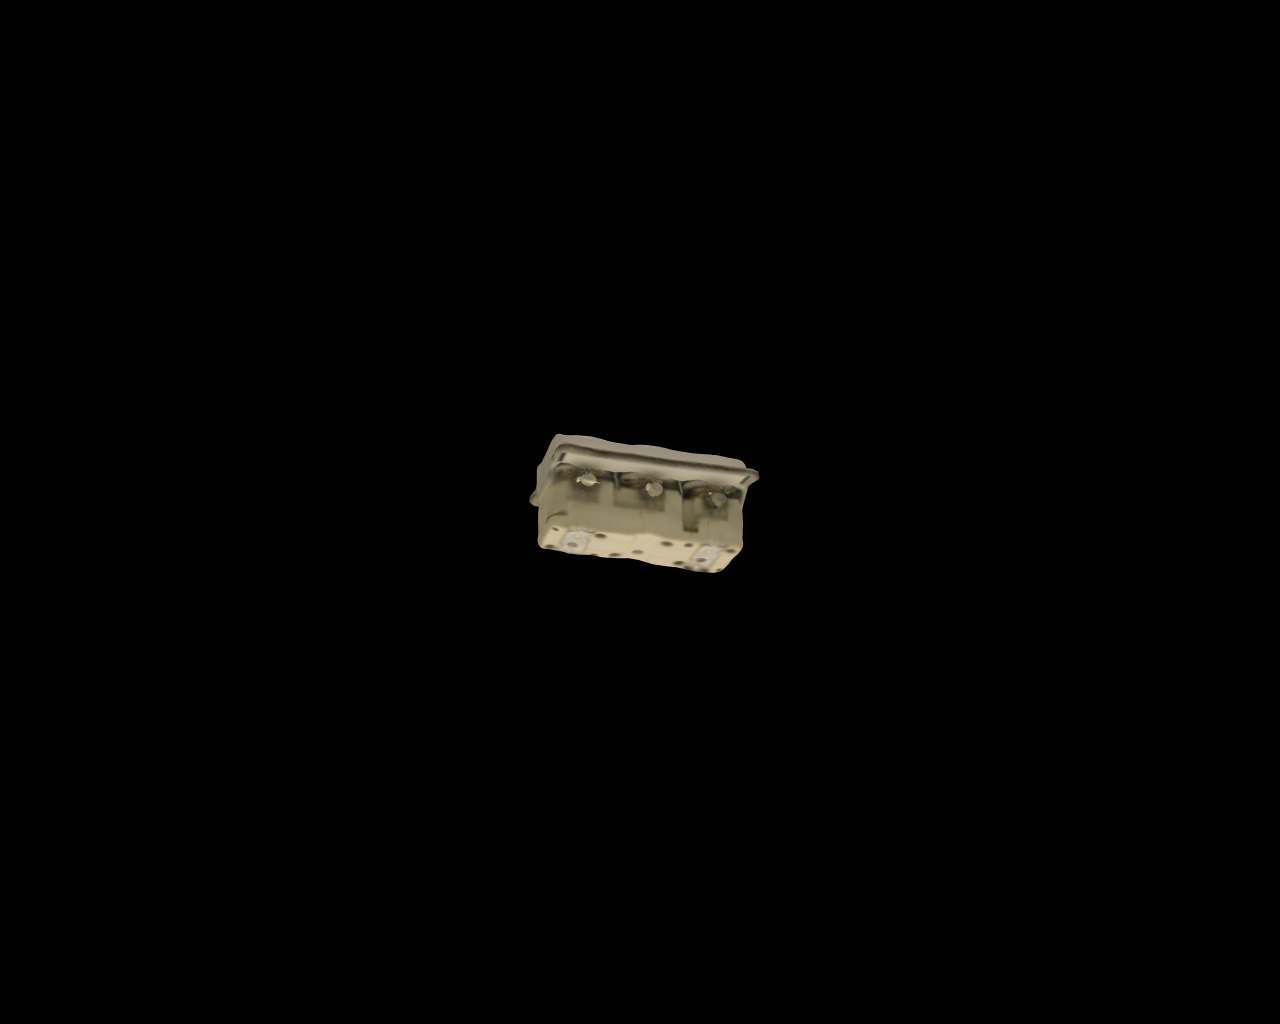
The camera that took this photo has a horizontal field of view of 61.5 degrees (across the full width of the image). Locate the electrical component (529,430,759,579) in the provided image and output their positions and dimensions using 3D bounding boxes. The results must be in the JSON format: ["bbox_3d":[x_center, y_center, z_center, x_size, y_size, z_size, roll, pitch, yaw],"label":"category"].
[{"bbox_3d":[0.001,-0.003,0.650,0.121,0.063,0.078,8,-28,-16],"label":"electrical component"}]
